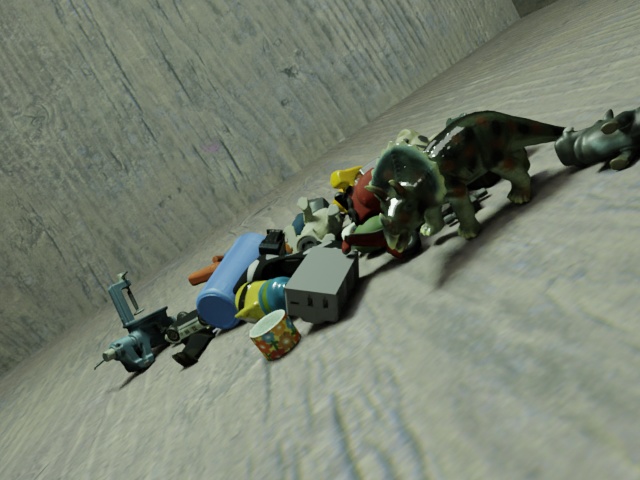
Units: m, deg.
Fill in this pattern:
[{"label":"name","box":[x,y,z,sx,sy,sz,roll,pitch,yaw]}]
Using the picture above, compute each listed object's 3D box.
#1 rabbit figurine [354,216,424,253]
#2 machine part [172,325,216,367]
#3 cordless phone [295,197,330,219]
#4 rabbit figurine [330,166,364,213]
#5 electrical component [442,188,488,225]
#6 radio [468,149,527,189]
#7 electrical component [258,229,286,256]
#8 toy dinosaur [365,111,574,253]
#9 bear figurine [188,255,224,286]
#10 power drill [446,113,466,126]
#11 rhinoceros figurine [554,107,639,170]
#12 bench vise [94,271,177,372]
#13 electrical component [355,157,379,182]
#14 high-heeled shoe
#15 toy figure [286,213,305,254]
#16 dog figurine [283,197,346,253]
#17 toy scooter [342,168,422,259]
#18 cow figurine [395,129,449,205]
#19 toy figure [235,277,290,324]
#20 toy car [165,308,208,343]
[{"label":"rabbit figurine","box":[0.135,-0.043,1.072,0.159,0.121,0.170,-8,46,48]},{"label":"machine part","box":[-0.277,0.230,1.179,0.084,0.039,0.139,-23,13,11]},{"label":"cordless phone","box":[-0.039,-0.021,1.454,0.184,0.088,0.147,-51,19,-18]},{"label":"rabbit figurine","box":[0.092,-0.135,1.445,0.162,0.122,0.173,-38,-5,-27]},{"label":"electrical component","box":[0.261,-0.061,0.960,0.094,0.021,0.063,-31,14,9]},{"label":"radio","box":[0.304,-0.165,1.113,0.131,0.073,0.230,-38,14,-15]},{"label":"electrical component","box":[-0.112,0.035,1.209,0.048,0.074,0.119,4,34,8]},{"label":"toy dinosaur","box":[0.236,-0.127,0.851,0.405,0.192,0.131,-38,29,-8]},{"label":"bear figurine","box":[-0.243,0.080,1.452,0.132,0.120,0.196,-32,11,23]},{"label":"power drill","box":[0.304,-0.230,1.363,0.207,0.086,0.232,-44,12,-11]},{"label":"rhinoceros figurine","box":[0.437,-0.158,0.776,0.190,0.073,0.112,-22,19,41]},{"label":"bench vise","box":[-0.472,0.201,1.348,0.223,0.240,0.129,-24,-1,-43]},{"label":"electrical component","box":[0.150,-0.129,1.240,0.115,0.058,0.134,-34,55,-4]},{"label":"high-heeled shoe","box":[-0.057,0.072,1.110,0.249,0.086,0.145,-32,27,-7]},{"label":"toy figure","box":[-0.065,0.006,1.373,0.154,0.057,0.064,-60,31,0]},{"label":"dog figurine","box":[0.001,-0.004,1.286,0.172,0.121,0.190,-63,-17,-5]},{"label":"toy scooter","box":[0.090,-0.040,0.962,0.135,0.184,0.075,-20,-23,6]},{"label":"cow figurine","box":[0.202,-0.146,1.027,0.127,0.195,0.085,0,-46,-29]},{"label":"toy figure","box":[-0.094,0.113,1.046,0.180,0.082,0.089,-25,46,45]},{"label":"toy car","box":[-0.302,0.196,1.317,0.202,0.056,0.073,-28,21,28]}]
